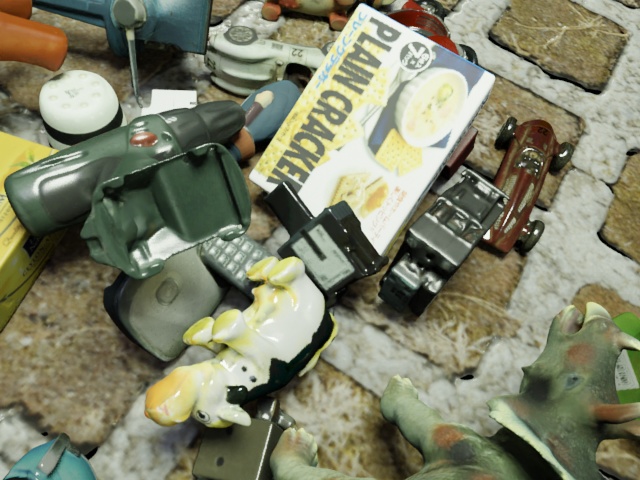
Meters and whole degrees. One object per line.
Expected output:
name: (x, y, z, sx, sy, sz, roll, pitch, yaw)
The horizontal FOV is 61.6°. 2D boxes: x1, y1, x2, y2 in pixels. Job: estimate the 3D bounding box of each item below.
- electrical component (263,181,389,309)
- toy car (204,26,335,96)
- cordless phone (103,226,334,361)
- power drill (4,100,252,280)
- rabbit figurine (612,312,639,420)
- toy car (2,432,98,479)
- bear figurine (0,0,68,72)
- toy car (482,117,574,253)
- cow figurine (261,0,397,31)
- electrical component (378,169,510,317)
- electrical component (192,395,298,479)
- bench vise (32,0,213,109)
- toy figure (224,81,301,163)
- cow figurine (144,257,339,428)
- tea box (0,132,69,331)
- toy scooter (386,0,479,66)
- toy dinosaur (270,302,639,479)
electrical component: (-0.001, -0.002, 0.505, 0.119, 0.075, 0.048, 50, 24, 4)
toy car: (-0.039, -0.205, 0.651, 0.202, 0.073, 0.056, 7, 59, -5)
cordless phone: (-0.086, 0.061, 0.494, 0.184, 0.089, 0.146, 38, 59, -9)
power drill: (-0.132, -0.059, 0.442, 0.232, 0.085, 0.208, -26, 36, -21)
rabbit figurine: (0.373, 0.127, 0.503, 0.170, 0.121, 0.159, -3, 63, -28)
toy car: (-0.197, 0.222, 0.361, 0.103, 0.109, 0.161, 35, 68, -9)
bear figurine: (-0.353, -0.150, 0.532, 0.120, 0.195, 0.132, 45, 33, 22)
toy car: (0.235, -0.071, 0.632, 0.089, 0.053, 0.202, 30, 58, 5)
cow figurine: (0.020, -0.364, 0.753, 0.195, 0.085, 0.127, 4, 66, -6)
electrical component: (0.114, 0.011, 0.526, 0.058, 0.114, 0.134, 38, 59, 15)
electrical component: (-0.058, 0.181, 0.442, 0.078, 0.045, 0.102, -6, 54, 20)
bench vise: (-0.238, -0.261, 0.602, 0.241, 0.128, 0.224, 11, 34, -4)
toy figure: (-0.082, -0.120, 0.602, 0.154, 0.064, 0.058, -44, 39, -23)
cow figurine: (-0.057, 0.096, 0.433, 0.167, 0.068, 0.098, -47, 112, -30)
tea box: (-0.303, -0.012, 0.498, 0.098, 0.068, 0.169, 17, 60, 0)
toy scooter: (0.118, -0.250, 0.704, 0.135, 0.075, 0.184, -8, 58, -14)
toy dinosaur: (0.061, 0.194, 0.352, 0.405, 0.192, 0.131, -29, 106, -21)
